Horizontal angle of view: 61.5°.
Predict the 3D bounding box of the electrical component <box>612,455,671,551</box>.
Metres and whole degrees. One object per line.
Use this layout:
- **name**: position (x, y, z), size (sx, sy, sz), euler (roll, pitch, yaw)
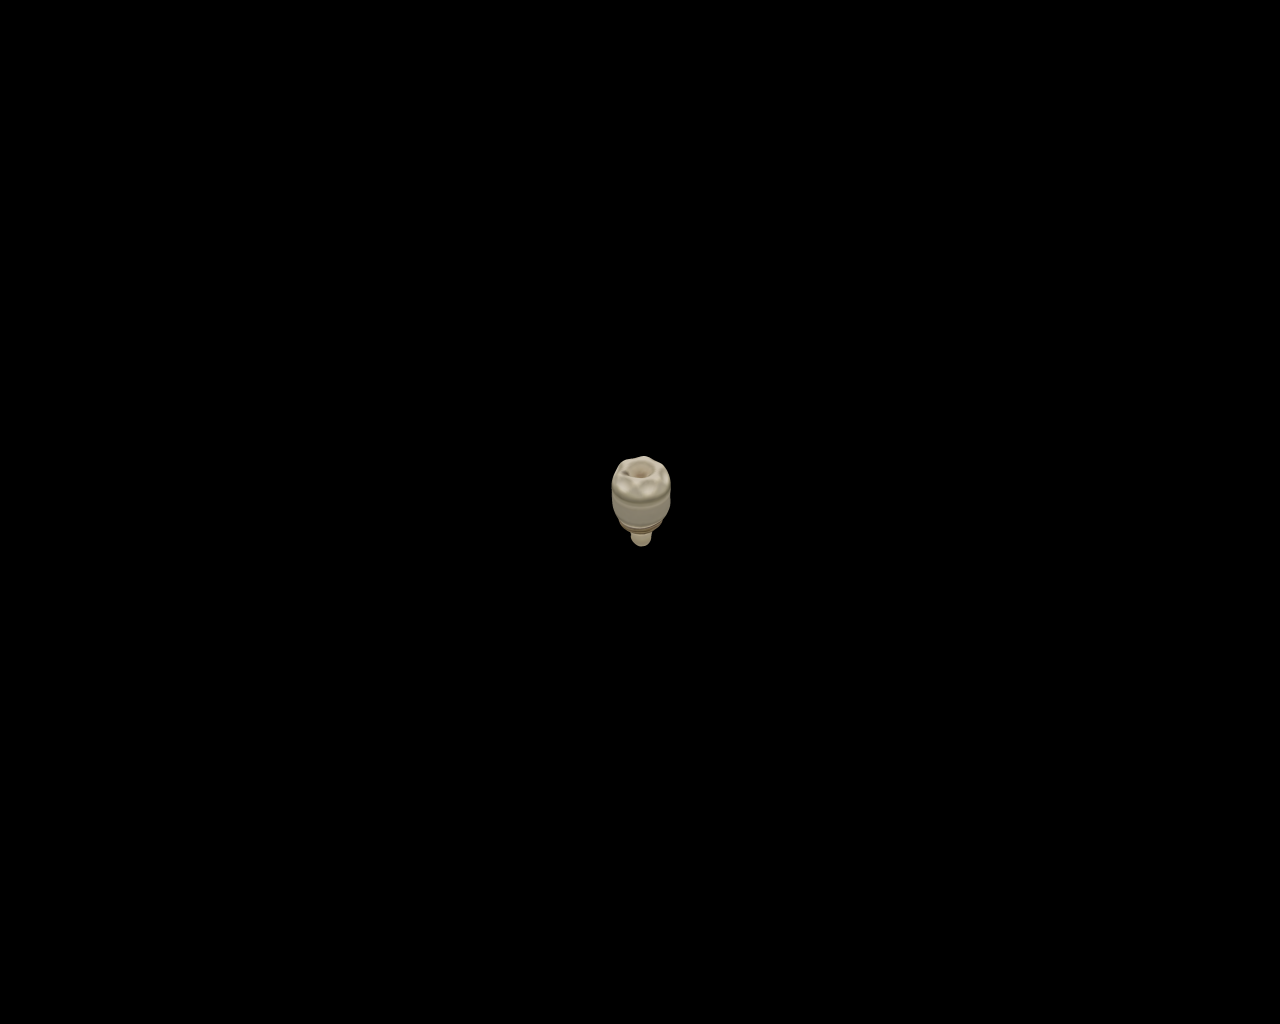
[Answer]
- **electrical component**: position (0.001, -0.003, 0.650), size (0.035, 0.061, 0.035), euler (0, 41, 0)
